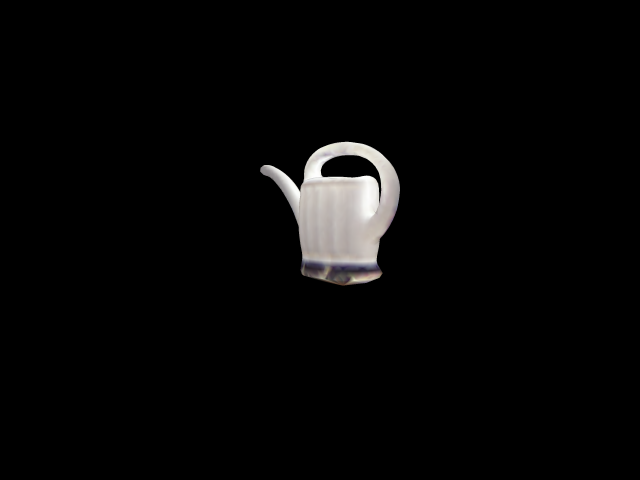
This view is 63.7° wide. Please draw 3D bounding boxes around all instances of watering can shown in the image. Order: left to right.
[{"bbox_3d":[0.003,-0.043,0.850,0.104,0.224,0.347,0,2,-37],"label":"watering can"}]
